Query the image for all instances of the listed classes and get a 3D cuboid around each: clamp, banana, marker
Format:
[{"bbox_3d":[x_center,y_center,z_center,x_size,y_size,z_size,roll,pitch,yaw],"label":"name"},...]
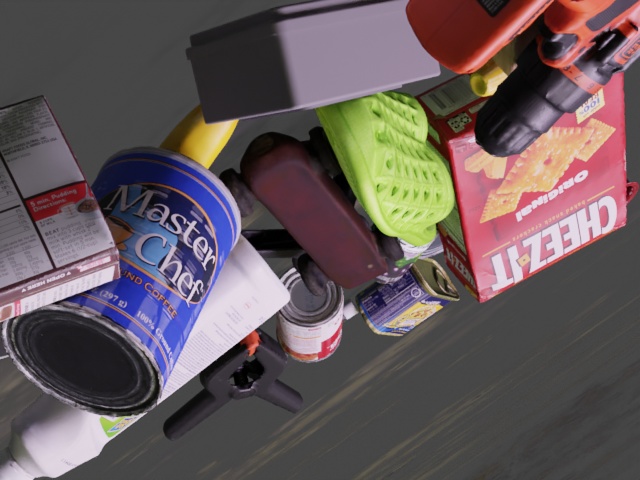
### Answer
[{"bbox_3d":[-0.006,0.001,0.951,0.120,0.039,0.171,-25,151,0],"label":"clamp"},{"bbox_3d":[-0.077,0.153,1.160,0.164,0.036,0.210,-7,147,-23],"label":"clamp"},{"bbox_3d":[-0.100,-0.034,0.752,0.069,0.037,0.198,-35,163,-32],"label":"banana"},{"bbox_3d":[-0.012,0.105,1.190,0.121,0.020,0.020,-33,158,4],"label":"marker"}]

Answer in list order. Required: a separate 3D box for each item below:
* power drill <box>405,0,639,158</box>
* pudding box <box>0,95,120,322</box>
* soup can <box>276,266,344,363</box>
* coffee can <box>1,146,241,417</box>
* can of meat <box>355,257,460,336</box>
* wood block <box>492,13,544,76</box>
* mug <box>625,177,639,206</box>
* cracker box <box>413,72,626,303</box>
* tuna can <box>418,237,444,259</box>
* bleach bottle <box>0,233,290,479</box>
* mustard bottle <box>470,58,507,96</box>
[{"bbox_3d":[0.125,-0.121,0.595,0.185,0.057,0.187,-48,157,24],"label":"power drill"},{"bbox_3d":[-0.172,-0.017,0.585,0.089,0.113,0.039,-22,158,-22],"label":"pudding box"},{"bbox_3d":[-0.011,0.073,1.054,0.068,0.068,0.102,-27,157,-13],"label":"soup can"},{"bbox_3d":[-0.120,0.024,0.668,0.103,0.102,0.140,-58,-173,47],"label":"coffee can"},{"bbox_3d":[0.097,0.064,1.199,0.084,0.057,0.102,-38,158,17],"label":"can of meat"},{"bbox_3d":[0.127,-0.196,0.638,0.091,0.090,0.206,-32,158,-2],"label":"wood block"},{"bbox_3d":[0.268,-0.054,1.142,0.117,0.081,0.093,-39,158,15],"label":"mug"},{"bbox_3d":[0.179,-0.063,0.923,0.164,0.072,0.213,-27,137,-7],"label":"cracker box"},{"bbox_3d":[0.121,-0.020,1.082,0.086,0.034,0.086,-27,158,-13],"label":"tuna can"},{"bbox_3d":[-0.141,0.092,0.786,0.251,0.068,0.102,-40,154,-4],"label":"bleach bottle"},{"bbox_3d":[0.179,-0.149,0.779,0.191,0.058,0.096,-31,-156,-30],"label":"mustard bottle"}]
